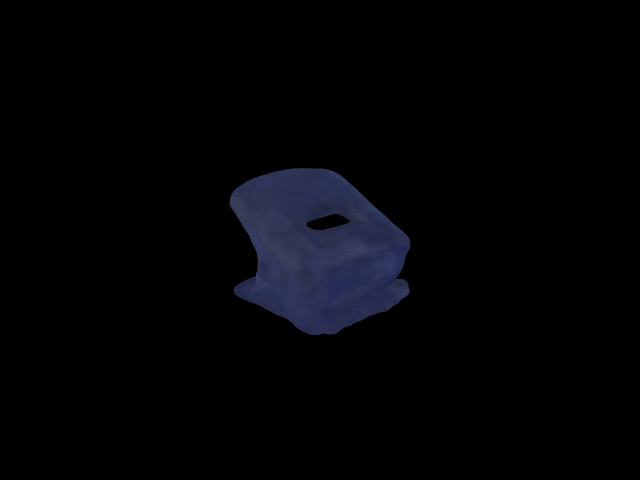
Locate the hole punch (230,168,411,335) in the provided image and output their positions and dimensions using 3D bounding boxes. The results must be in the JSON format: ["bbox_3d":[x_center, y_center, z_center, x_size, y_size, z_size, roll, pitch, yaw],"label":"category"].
[{"bbox_3d":[0.004,0.001,0.400,0.109,0.091,0.100,-17,25,-41],"label":"hole punch"}]
